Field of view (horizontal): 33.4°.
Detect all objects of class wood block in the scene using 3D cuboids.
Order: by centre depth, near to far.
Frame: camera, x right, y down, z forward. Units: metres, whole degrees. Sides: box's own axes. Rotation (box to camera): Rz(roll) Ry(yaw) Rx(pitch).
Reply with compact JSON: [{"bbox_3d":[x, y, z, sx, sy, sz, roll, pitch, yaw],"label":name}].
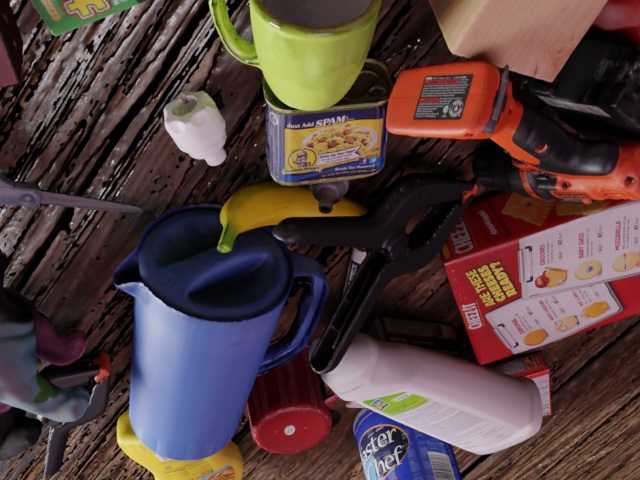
[{"bbox_3d":[0.167,-0.225,0.738,0.090,0.090,0.206,11,131,-23],"label":"wood block"}]

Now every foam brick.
[{"bbox_3d":[-0.242,-0.148,0.742,0.051,0.053,0.078,-11,136,-3],"label":"foam brick"}]

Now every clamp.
[{"bbox_3d":[0.053,0.012,0.914,0.209,0.036,0.164,-30,132,-29],"label":"clamp"},{"bbox_3d":[-0.263,0.176,1.069,0.172,0.039,0.120,-31,134,17],"label":"clamp"}]

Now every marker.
[{"bbox_3d":[0.031,0.048,1.028,0.020,0.020,0.121,-1,134,-13],"label":"marker"}]

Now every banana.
[{"bbox_3d":[-0.012,-0.017,0.919,0.197,0.069,0.037,2,162,-36],"label":"banana"}]

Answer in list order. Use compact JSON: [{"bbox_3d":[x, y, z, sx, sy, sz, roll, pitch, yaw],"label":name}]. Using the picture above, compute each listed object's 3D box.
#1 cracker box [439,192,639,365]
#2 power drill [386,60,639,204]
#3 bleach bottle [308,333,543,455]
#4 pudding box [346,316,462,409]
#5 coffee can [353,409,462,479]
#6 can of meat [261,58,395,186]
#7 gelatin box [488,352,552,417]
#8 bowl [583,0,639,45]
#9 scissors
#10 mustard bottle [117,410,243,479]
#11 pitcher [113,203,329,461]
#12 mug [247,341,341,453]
[{"bbox_3d":[0.227,0.016,1.007,0.214,0.072,0.164,-19,135,7],"label":"cracker box"},{"bbox_3d":[0.144,-0.079,0.833,0.187,0.057,0.185,19,171,-36],"label":"power drill"},{"bbox_3d":[0.099,0.142,1.044,0.250,0.068,0.103,25,137,-33],"label":"bleach bottle"},{"bbox_3d":[0.083,0.132,1.111,0.090,0.039,0.114,7,134,-21],"label":"pudding box"},{"bbox_3d":[0.099,0.250,1.159,0.102,0.140,0.103,-7,135,-7],"label":"coffee can"},{"bbox_3d":[0.006,-0.093,0.855,0.102,0.057,0.084,-7,137,-8],"label":"can of meat"},{"bbox_3d":[0.217,0.168,1.185,0.073,0.030,0.089,-15,136,0],"label":"gelatin box"},{"bbox_3d":[0.282,-0.186,0.831,0.162,0.055,0.162,-7,135,-7],"label":"bowl"},{"bbox_3d":[-0.246,-0.051,0.864,0.201,0.016,0.096,-4,135,-10],"label":"scissors"},{"bbox_3d":[-0.136,0.239,1.148,0.096,0.058,0.191,-20,135,7],"label":"mustard bottle"},{"bbox_3d":[-0.099,0.094,0.969,0.149,0.144,0.243,30,137,13],"label":"pitcher"},{"bbox_3d":[-0.023,0.156,1.077,0.117,0.081,0.093,-24,135,10],"label":"mug"}]
